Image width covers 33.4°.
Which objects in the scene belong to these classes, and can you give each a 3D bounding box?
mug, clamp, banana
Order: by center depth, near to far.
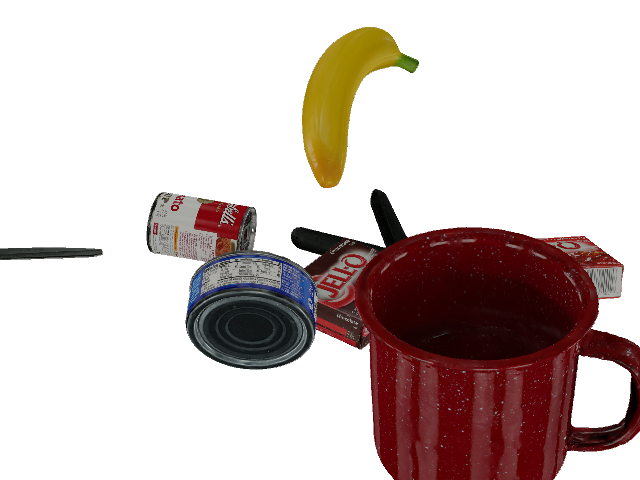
[{"bbox_3d":[0.073,0.054,0.428,0.117,0.081,0.093,7,34,16],"label":"mug"},{"bbox_3d":[0.024,-0.119,0.840,0.037,0.069,0.197,-49,5,46],"label":"banana"},{"bbox_3d":[0.078,0.022,1.246,0.164,0.036,0.210,-21,50,-38],"label":"clamp"}]

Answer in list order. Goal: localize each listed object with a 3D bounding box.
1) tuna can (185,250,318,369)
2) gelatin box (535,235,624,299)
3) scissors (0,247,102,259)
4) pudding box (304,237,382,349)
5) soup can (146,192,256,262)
[{"bbox_3d":[-0.044,0.047,0.696,0.086,0.033,0.086,2,-43,1],"label":"tuna can"},{"bbox_3d":[0.178,0.021,0.828,0.089,0.030,0.073,-3,18,-10],"label":"gelatin box"},{"bbox_3d":[-0.290,0.018,0.873,0.202,0.016,0.096,5,23,5],"label":"scissors"},{"bbox_3d":[0.030,0.047,0.991,0.090,0.039,0.113,23,33,25],"label":"pudding box"},{"bbox_3d":[-0.125,-0.010,1.131,0.102,0.068,0.068,10,2,9],"label":"soup can"}]
